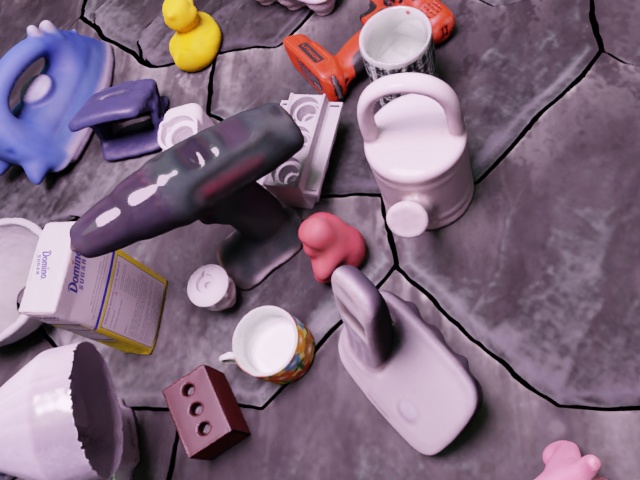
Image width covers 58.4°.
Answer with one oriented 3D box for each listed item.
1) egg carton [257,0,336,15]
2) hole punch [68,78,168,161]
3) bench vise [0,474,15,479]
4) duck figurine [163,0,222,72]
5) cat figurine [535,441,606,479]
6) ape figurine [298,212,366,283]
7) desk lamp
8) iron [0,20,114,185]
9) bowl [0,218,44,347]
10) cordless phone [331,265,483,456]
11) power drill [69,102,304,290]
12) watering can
[{"bbox_3d":[-0.031,-0.372,0.794,0.150,0.069,0.107,19,74,24],"label":"egg carton"},{"bbox_3d":[-0.270,-0.173,0.768,0.108,0.091,0.101,-11,64,13],"label":"hole punch"},{"bbox_3d":[-0.436,0.242,0.562,0.121,0.220,0.207,19,74,24],"label":"bench vise"},{"bbox_3d":[-0.188,-0.297,0.800,0.077,0.086,0.104,-7,65,15],"label":"duck figurine"},{"bbox_3d":[0.170,0.212,0.442,0.128,0.118,0.067,-42,61,-3],"label":"cat figurine"},{"bbox_3d":[0.006,0.002,0.602,0.076,0.092,0.078,5,69,20],"label":"ape figurine"},{"bbox_3d":[-0.257,0.188,0.533,0.203,0.214,0.118,-21,62,8],"label":"desk lamp"},{"bbox_3d":[-0.389,-0.214,0.795,0.118,0.142,0.258,12,71,22],"label":"iron"},{"bbox_3d":[-0.380,0.061,0.708,0.167,0.075,0.167,-7,65,15],"label":"bowl"},{"bbox_3d":[0.066,0.100,0.487,0.094,0.185,0.147,-44,62,-5],"label":"cordless phone"},{"bbox_3d":[-0.103,-0.028,0.583,0.229,0.209,0.075,-40,61,-2],"label":"power drill"},{"bbox_3d":[0.095,-0.086,0.555,0.101,0.194,0.172,-20,62,9],"label":"watering can"}]
